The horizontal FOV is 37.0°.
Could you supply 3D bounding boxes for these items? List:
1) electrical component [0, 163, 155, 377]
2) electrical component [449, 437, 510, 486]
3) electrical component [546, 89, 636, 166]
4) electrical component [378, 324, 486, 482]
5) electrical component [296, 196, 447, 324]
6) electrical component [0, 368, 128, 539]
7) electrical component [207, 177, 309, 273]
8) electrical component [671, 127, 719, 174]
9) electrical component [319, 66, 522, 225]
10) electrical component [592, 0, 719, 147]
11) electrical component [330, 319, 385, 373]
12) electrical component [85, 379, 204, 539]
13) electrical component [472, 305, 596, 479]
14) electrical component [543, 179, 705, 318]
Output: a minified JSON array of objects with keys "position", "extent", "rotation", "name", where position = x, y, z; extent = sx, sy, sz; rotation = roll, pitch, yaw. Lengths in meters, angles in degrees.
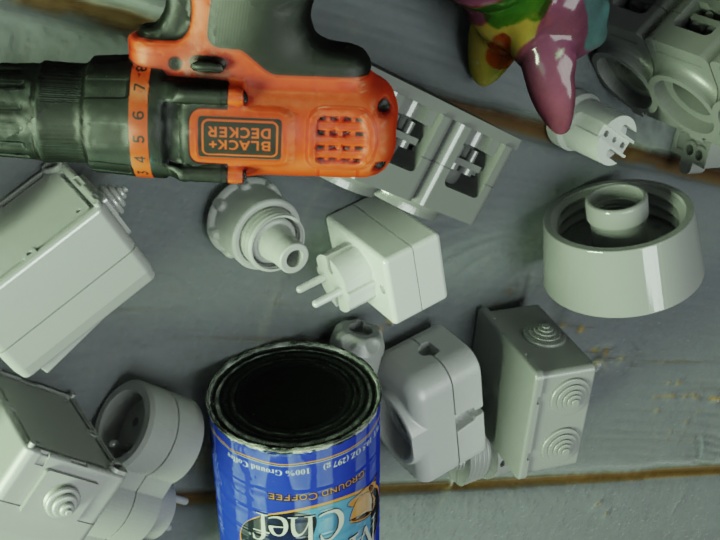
[{"position":[-0.147,-0.004,0.521],"extent":[0.096,0.062,0.061],"rotation":[-40,133,-11],"name":"electrical component"},{"position":[0.096,0.131,0.799],"extent":[0.081,0.043,0.043],"rotation":[-14,123,-31],"name":"electrical component"},{"position":[0.152,-0.092,0.703],"extent":[0.040,0.046,0.040],"rotation":[-19,126,-28],"name":"electrical component"},{"position":[0.044,0.093,0.729],"extent":[0.059,0.054,0.095],"rotation":[-26,129,-23],"name":"electrical component"},{"position":[0.000,0.000,0.632],"extent":[0.077,0.066,0.047],"rotation":[-27,128,-21],"name":"electrical component"},{"position":[-0.169,0.102,0.544],"extent":[0.062,0.096,0.061],"rotation":[31,96,-44],"name":"electrical component"},{"position":[-0.051,-0.019,0.583],"extent":[0.048,0.062,0.048],"rotation":[-18,126,-28],"name":"electrical component"},{"position":[0.265,-0.102,0.784],"extent":[0.055,0.048,0.066],"rotation":[-6,120,-26],"name":"electrical component"},{"position":[-0.003,-0.078,0.564],"extent":[0.150,0.089,0.061],"rotation":[17,105,-42],"name":"electrical component"},{"position":[0.220,-0.122,0.664],"extent":[0.061,0.150,0.089],"rotation":[-47,134,-6],"name":"electrical component"},{"position":[-0.006,0.064,0.687],"extent":[0.035,0.035,0.061],"rotation":[-6,121,-35],"name":"electrical component"},{"position":[-0.132,0.134,0.621],"extent":[0.074,0.052,0.138],"rotation":[29,95,-44],"name":"electrical component"},{"position":[0.117,0.081,0.747],"extent":[0.048,0.099,0.099],"rotation":[-7,121,-19],"name":"electrical component"},{"position":[0.175,-0.023,0.724],"extent":[0.108,0.108,0.060],"rotation":[-26,123,-22],"name":"electrical component"}]
